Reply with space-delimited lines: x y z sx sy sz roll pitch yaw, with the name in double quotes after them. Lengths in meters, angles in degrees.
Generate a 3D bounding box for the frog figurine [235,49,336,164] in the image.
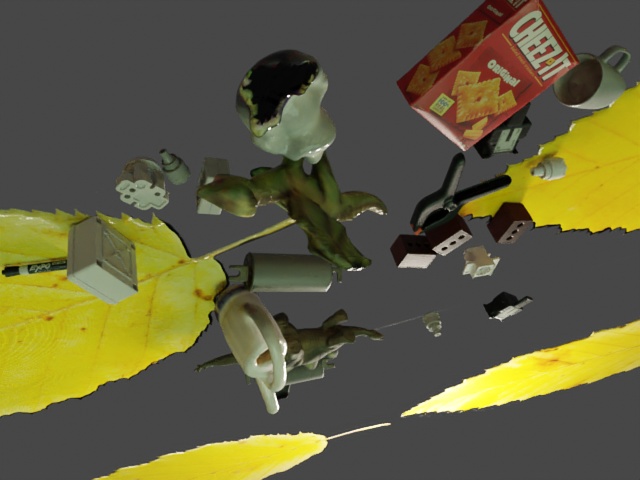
-0.037 -0.179 0.712 0.137 0.123 0.158 -64 158 0 "frog figurine"

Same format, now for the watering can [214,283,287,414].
-0.139 0.231 1.099 0.105 0.228 0.339 -22 147 -23 "watering can"

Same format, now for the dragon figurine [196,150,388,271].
0.002 -0.040 0.794 0.408 0.248 0.120 17 127 -34 "dragon figurine"
